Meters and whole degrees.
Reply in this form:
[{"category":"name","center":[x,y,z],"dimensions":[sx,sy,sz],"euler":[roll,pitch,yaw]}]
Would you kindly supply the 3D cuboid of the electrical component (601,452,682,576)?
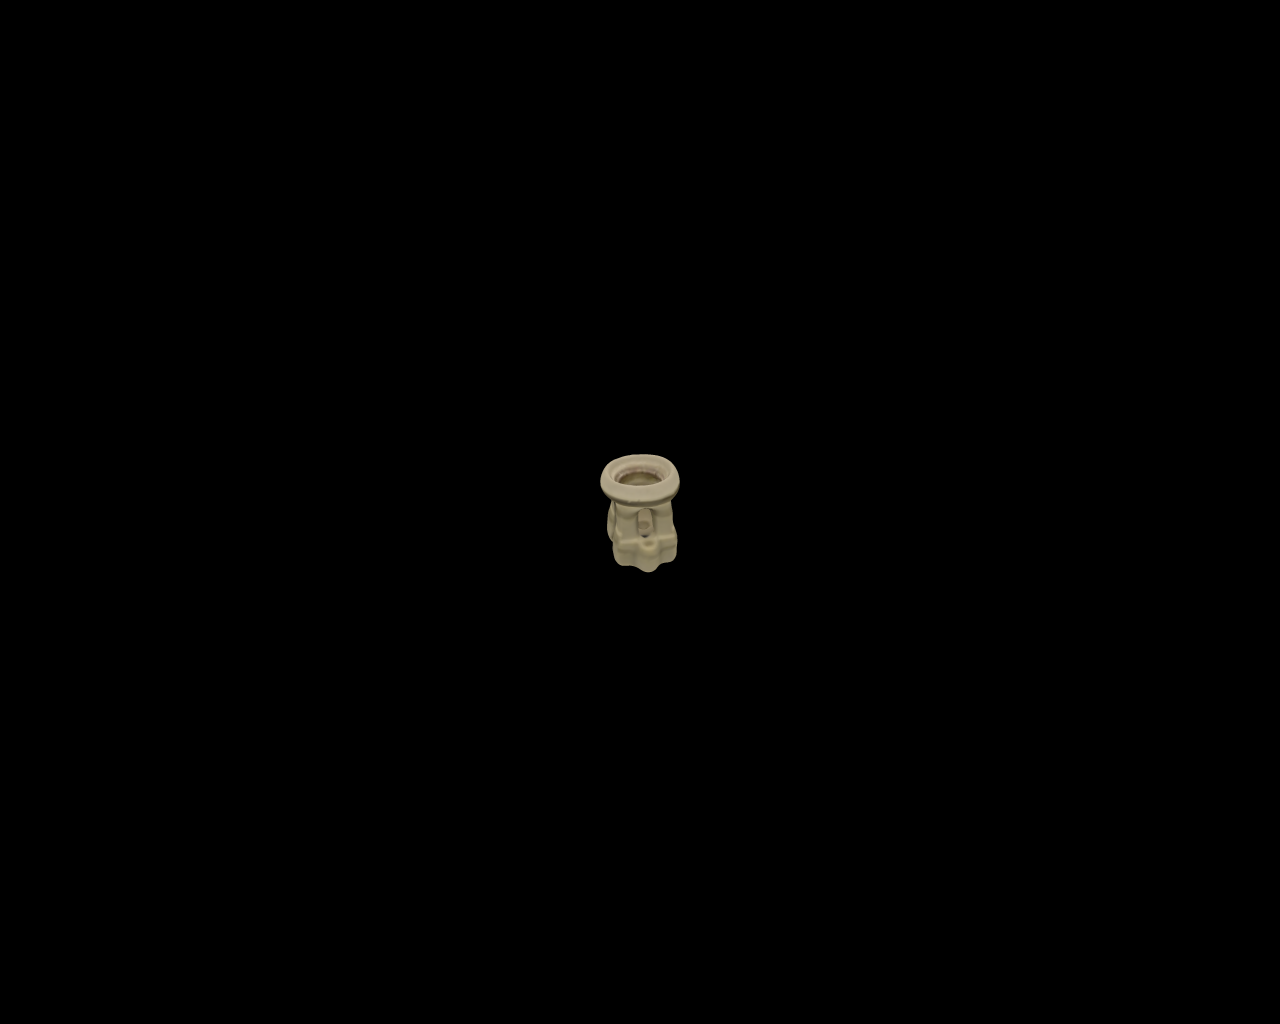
[{"category":"electrical component","center":[0.001,-0.003,0.650],"dimensions":[0.048,0.055,0.066],"euler":[-6,33,-9]}]
